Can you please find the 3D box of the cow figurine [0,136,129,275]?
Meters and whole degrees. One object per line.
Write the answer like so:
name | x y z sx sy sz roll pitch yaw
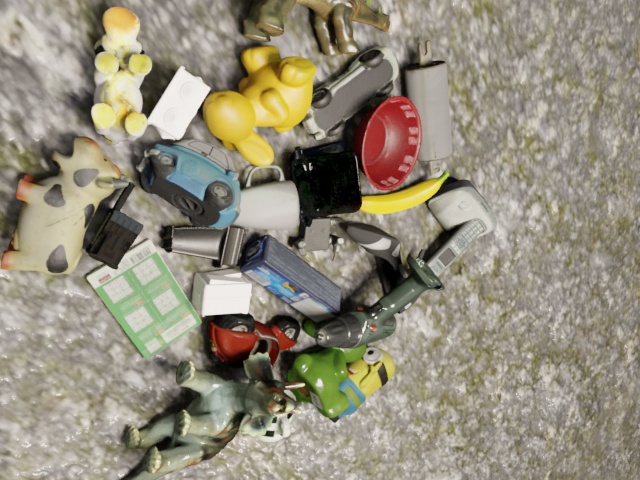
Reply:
cow figurine | -0.342 -0.046 0.729 0.127 0.086 0.194 15 97 -27

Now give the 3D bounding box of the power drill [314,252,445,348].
power drill | 0.112 0.118 0.946 0.207 0.086 0.232 -48 154 13

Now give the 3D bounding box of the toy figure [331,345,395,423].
toy figure | 0.074 0.292 1.096 0.180 0.082 0.089 -46 135 -14

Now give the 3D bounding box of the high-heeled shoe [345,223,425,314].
high-heeled shoe | 0.114 0.058 1.033 0.248 0.086 0.145 20 99 -37

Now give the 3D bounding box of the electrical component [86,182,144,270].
electrical component | -0.287 -0.021 0.773 0.047 0.075 0.119 34 77 -25

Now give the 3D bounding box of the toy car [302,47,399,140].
toy car | 0.050 -0.248 0.904 0.202 0.056 0.073 -40 129 -11

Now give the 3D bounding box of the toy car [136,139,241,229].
toy car | -0.183 -0.094 0.799 0.161 0.109 0.103 33 57 -15

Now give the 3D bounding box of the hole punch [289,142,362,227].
hole punch | 0.008 -0.105 0.922 0.116 0.092 0.142 -7 116 -1

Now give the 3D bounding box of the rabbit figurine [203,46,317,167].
rabbit figurine | -0.105 -0.193 0.791 0.173 0.122 0.162 -38 154 -43

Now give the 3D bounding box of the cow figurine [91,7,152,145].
cow figurine | -0.267 -0.215 0.717 0.068 0.098 0.167 4 86 -25

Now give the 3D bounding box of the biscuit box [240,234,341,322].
biscuit box | -0.047 0.070 0.943 0.202 0.059 0.063 40 40 -34

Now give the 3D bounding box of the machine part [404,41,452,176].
machine part | 0.198 -0.234 0.981 0.079 0.079 0.242 -21 117 -23

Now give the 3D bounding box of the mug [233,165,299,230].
mug | -0.096 -0.065 0.871 0.107 0.081 0.109 -7 101 -22

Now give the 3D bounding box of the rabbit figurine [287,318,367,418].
rabbit figurine | 0.015 0.223 1.036 0.170 0.121 0.159 -38 116 -35

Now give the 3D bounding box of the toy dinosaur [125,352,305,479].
toy dinosaur | -0.192 0.312 0.901 0.192 0.131 0.405 19 129 -39

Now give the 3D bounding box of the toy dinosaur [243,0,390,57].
toy dinosaur | -0.059 -0.385 0.767 0.471 0.105 0.198 0 100 -40

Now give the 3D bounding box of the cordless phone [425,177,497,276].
cordless phone | 0.256 -0.023 1.089 0.184 0.089 0.146 -48 124 -2

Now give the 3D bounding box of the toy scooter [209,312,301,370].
toy scooter | -0.125 0.193 0.948 0.184 0.075 0.135 16 100 -38

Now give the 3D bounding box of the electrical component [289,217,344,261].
electrical component | -0.003 -0.004 0.965 0.102 0.045 0.078 3 107 -31

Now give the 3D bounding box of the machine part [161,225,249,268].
machine part | -0.186 0.005 0.866 0.139 0.039 0.084 11 106 -34
